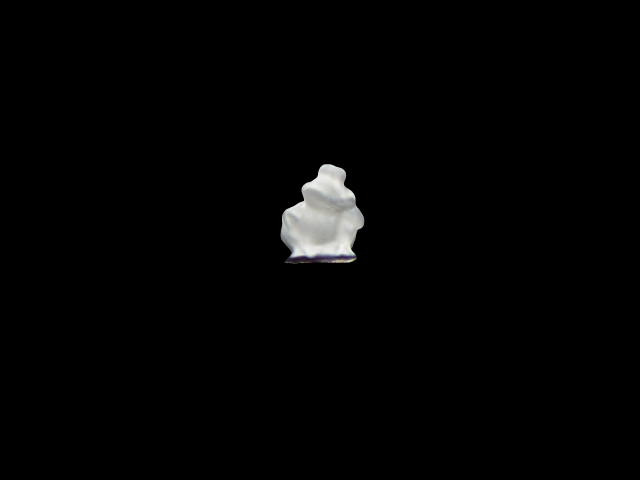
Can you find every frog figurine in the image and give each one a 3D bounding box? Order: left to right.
[{"bbox_3d":[0.003,-0.043,0.850,0.137,0.160,0.122,0,-1,20],"label":"frog figurine"}]
